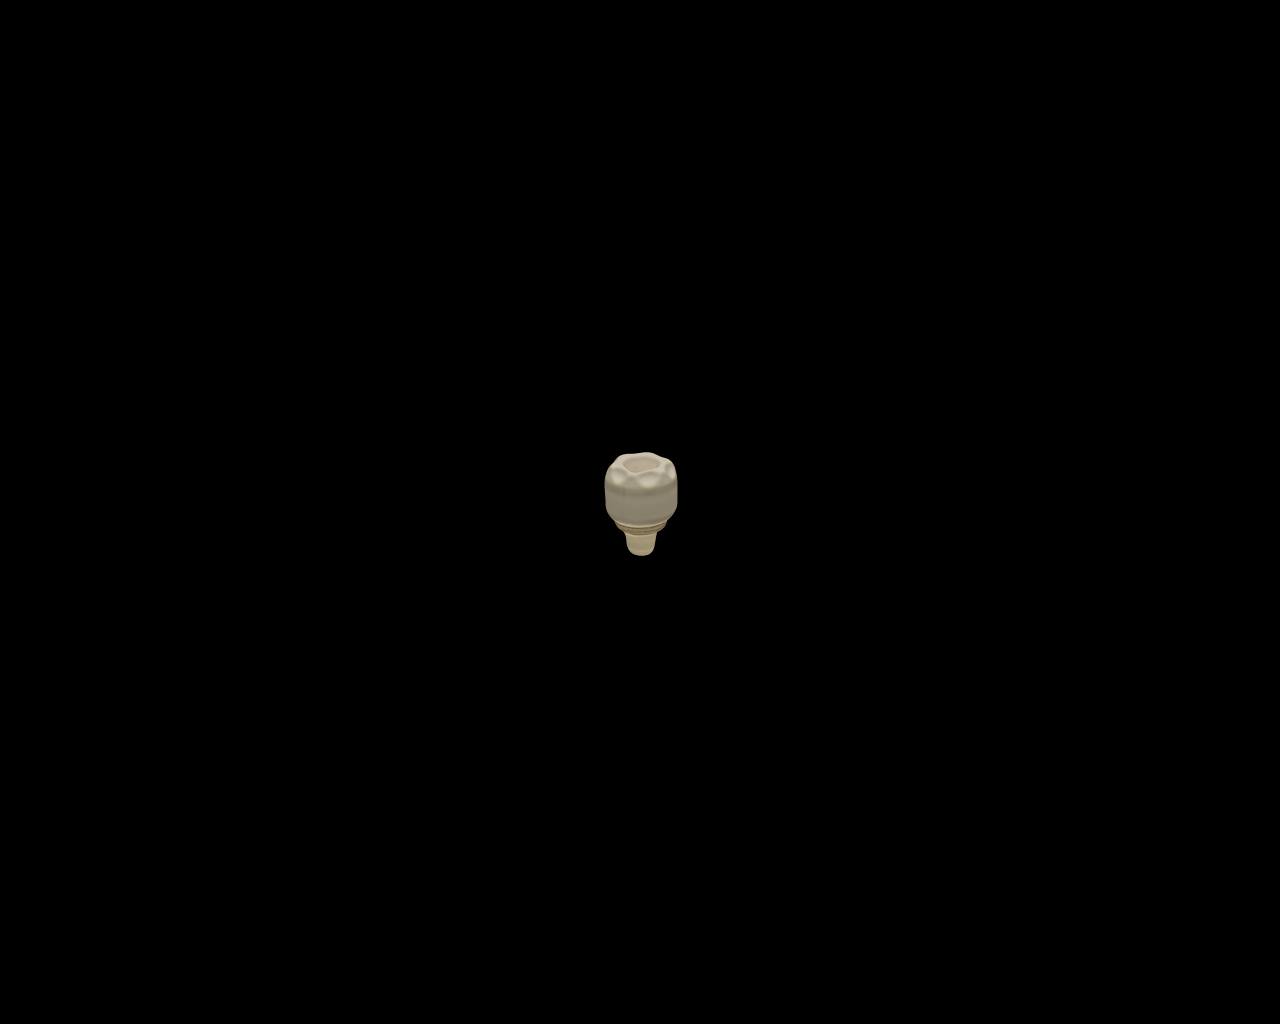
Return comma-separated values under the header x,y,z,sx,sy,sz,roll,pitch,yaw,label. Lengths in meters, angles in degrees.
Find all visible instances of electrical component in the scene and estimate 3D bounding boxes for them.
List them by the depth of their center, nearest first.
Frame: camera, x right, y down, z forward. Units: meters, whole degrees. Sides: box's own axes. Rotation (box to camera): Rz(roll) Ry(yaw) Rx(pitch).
x,y,z,sx,sy,sz,roll,pitch,yaw,label
0.001,-0.003,0.650,0.043,0.062,0.043,0,25,0,electrical component
